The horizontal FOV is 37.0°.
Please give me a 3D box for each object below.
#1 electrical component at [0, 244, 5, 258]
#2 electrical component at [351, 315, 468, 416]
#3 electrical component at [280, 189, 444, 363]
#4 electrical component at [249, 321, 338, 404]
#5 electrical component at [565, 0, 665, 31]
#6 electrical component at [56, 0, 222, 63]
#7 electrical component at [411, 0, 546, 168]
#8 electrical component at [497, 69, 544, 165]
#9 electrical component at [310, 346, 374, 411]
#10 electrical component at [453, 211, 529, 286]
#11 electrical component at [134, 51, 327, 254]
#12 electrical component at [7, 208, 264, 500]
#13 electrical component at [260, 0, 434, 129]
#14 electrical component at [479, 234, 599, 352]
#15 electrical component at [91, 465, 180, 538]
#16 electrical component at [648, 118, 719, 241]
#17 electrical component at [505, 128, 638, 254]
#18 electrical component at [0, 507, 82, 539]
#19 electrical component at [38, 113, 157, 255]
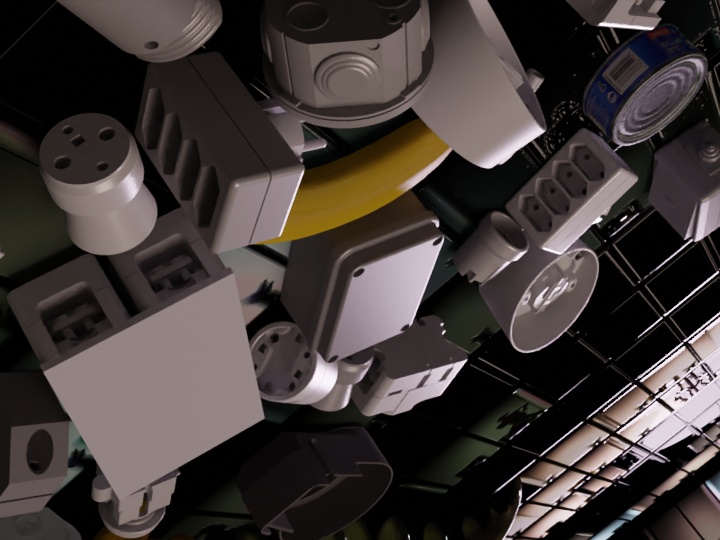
[{"bbox_3d":[-0.194,-0.002,0.480,0.065,0.044,0.044,-38,154,-6],"label":"electrical component"},{"bbox_3d":[0.032,0.079,0.868,0.089,0.050,0.055,-10,143,-41],"label":"electrical component"},{"bbox_3d":[0.000,0.000,0.695,0.078,0.057,0.113,-22,150,-27],"label":"electrical component"},{"bbox_3d":[-0.047,0.067,0.753,0.055,0.055,0.047,-40,157,8],"label":"electrical component"},{"bbox_3d":[0.112,-0.164,0.525,0.056,0.089,0.050,-8,143,-43],"label":"electrical component"},{"bbox_3d":[-0.088,-0.109,0.427,0.043,0.043,0.081,-40,154,8],"label":"electrical component"},{"bbox_3d":[0.058,-0.104,0.554,0.064,0.099,0.099,-41,154,23],"label":"electrical component"},{"bbox_3d":[0.093,-0.098,0.672,0.035,0.035,0.061,-3,136,-48],"label":"electrical component"},{"bbox_3d":[-0.018,0.072,0.804,0.045,0.045,0.055,-13,145,-39],"label":"electrical component"},{"bbox_3d":[0.097,-0.015,0.807,0.040,0.040,0.046,-2,143,-49],"label":"electrical component"},{"bbox_3d":[-0.052,-0.060,0.506,0.076,0.083,0.047,-17,148,-34],"label":"electrical component"},{"bbox_3d":[-0.124,0.052,0.628,0.105,0.060,0.186,-28,153,-16],"label":"electrical component"},{"bbox_3d":[-0.006,-0.108,0.489,0.080,0.080,0.051,-28,147,-15],"label":"electrical component"},{"bbox_3d":[0.148,0.011,0.881,0.099,0.064,0.099,-28,152,-16],"label":"electrical component"},{"bbox_3d":[-0.163,0.160,0.775,0.066,0.048,0.055,-18,141,-33],"label":"electrical component"},{"bbox_3d":[0.283,-0.075,0.904,0.061,0.061,0.096,-34,154,-3],"label":"electrical component"},{"bbox_3d":[0.167,-0.055,0.814,0.083,0.047,0.076,-46,152,20],"label":"electrical component"},{"bbox_3d":[-0.226,0.207,0.739,0.080,0.080,0.051,-23,145,-25],"label":"electrical component"},{"bbox_3d":[-0.121,-0.040,0.500,0.045,0.045,0.055,-29,152,-15],"label":"electrical component"}]
